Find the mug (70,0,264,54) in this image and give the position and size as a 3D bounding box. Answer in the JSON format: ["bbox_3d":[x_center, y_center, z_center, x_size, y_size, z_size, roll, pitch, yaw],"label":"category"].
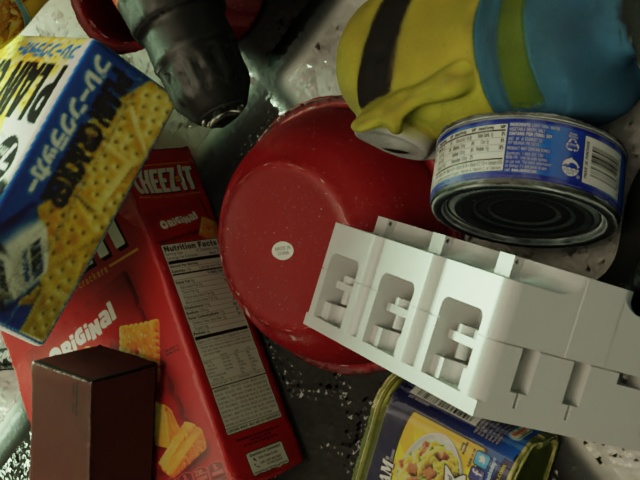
[{"bbox_3d":[-0.077,-0.159,0.609,0.117,0.081,0.093,-37,74,34],"label":"mug"}]

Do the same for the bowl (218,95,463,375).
[{"bbox_3d":[-0.004,0.001,0.592,0.162,0.055,0.162,6,100,37],"label":"bowl"}]

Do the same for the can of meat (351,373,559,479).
[{"bbox_3d":[0.067,0.127,0.555,0.084,0.057,0.102,24,110,30],"label":"can of meat"}]

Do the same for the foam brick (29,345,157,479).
[{"bbox_3d":[-0.130,0.107,0.611,0.053,0.051,0.078,11,102,35],"label":"foam brick"}]

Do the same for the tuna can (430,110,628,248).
[{"bbox_3d":[0.093,-0.025,0.479,0.086,0.086,0.033,-4,69,37],"label":"tuna can"}]

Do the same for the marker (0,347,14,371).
[{"bbox_3d":[-0.232,0.088,0.797,0.121,0.020,0.020,-9,91,37],"label":"marker"}]

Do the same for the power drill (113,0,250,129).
[{"bbox_3d":[-0.021,-0.166,0.523,0.187,0.057,0.184,-25,80,-1],"label":"power drill"}]

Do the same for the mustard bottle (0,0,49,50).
[{"bbox_3d":[-0.194,-0.158,0.608,0.058,0.096,0.191,35,72,28],"label":"mustard bottle"}]

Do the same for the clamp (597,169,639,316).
[{"bbox_3d":[0.161,0.028,0.459,0.210,0.036,0.165,-62,36,21],"label":"clamp"}]

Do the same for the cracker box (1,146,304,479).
[{"bbox_3d":[-0.123,0.070,0.680,0.164,0.071,0.214,-28,79,35],"label":"cracker box"}]
